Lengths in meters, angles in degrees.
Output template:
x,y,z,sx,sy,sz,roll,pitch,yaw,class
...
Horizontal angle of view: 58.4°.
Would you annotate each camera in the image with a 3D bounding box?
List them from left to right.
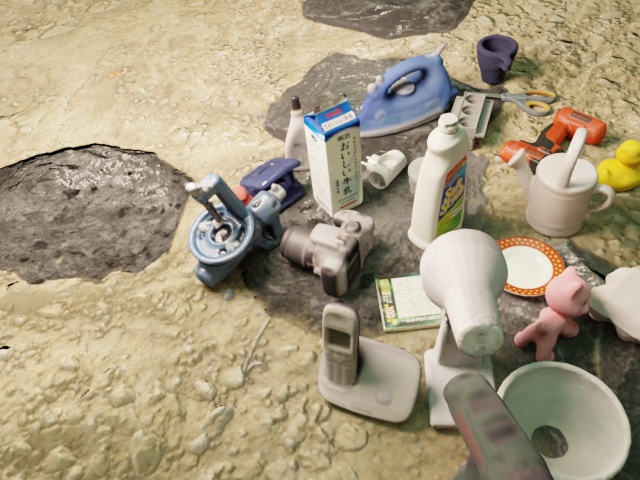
x,y,z,sx,sy,sz,roll,pitch,yaw,class
0.009,0.004,0.992,0.136,0.101,0.143,18,53,22,camera

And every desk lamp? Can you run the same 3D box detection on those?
x,y,z,sx,sy,sz,roll,pitch,yaw,class
0.202,0.122,0.788,0.118,0.214,0.203,-2,48,5,desk lamp

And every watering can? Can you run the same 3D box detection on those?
x,y,z,sx,sy,sz,roll,pitch,yaw,class
0.410,-0.105,0.978,0.172,0.194,0.101,4,49,11,watering can

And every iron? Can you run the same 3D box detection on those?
x,y,z,sx,sy,sz,roll,pitch,yaw,class
0.174,-0.324,1.236,0.259,0.142,0.118,-27,51,-17,iron

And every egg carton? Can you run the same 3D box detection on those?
x,y,z,sx,sy,sz,roll,pitch,yaw,class
0.487,0.110,0.862,0.107,0.069,0.150,-34,53,-22,egg carton

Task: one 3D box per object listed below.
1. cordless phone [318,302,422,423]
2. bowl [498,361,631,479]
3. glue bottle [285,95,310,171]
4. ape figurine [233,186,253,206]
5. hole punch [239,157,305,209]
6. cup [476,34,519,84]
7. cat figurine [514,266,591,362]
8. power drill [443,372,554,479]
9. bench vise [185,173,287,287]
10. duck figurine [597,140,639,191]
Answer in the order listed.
x,y,z,sx,sy,sz,roll,pitch,yaw,class
0.066,0.163,0.786,0.147,0.185,0.094,11,51,16,cordless phone
0.310,0.250,0.755,0.167,0.075,0.167,-3,48,4,bowl
-0.038,-0.213,1.142,0.078,0.173,0.037,-5,48,2,glue bottle
-0.147,-0.061,1.074,0.078,0.092,0.076,-11,48,-3,ape figurine
-0.098,-0.119,1.120,0.109,0.091,0.100,-39,55,-25,hole punch
0.405,-0.400,1.308,0.091,0.095,0.117,-12,48,-4,cup
0.354,0.104,0.851,0.128,0.118,0.067,-39,55,-25,cat figurine
0.206,0.277,0.653,0.075,0.209,0.229,-16,49,-7,power drill
-0.154,-0.050,0.979,0.121,0.220,0.208,17,53,21,bench vise
0.567,-0.145,1.069,0.105,0.086,0.077,-22,50,-12,duck figurine
